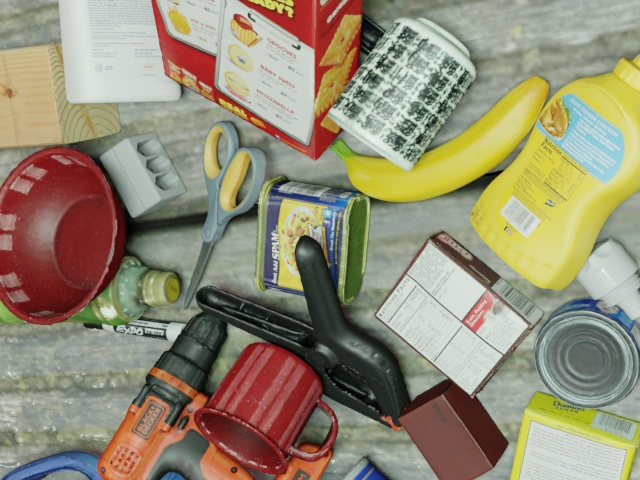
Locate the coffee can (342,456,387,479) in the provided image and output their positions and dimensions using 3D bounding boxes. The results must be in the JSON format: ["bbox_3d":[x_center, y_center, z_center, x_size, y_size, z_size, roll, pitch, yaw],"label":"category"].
[{"bbox_3d":[0.055,0.278,0.945,0.140,0.102,0.103,43,118,10],"label":"coffee can"}]

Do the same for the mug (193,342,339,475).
[{"bbox_3d":[-0.039,0.147,0.920,0.117,0.081,0.093,23,149,16],"label":"mug"}]

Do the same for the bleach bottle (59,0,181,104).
[{"bbox_3d":[-0.178,-0.246,0.931,0.068,0.102,0.251,11,104,58],"label":"bleach bottle"}]

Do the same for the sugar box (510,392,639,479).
[{"bbox_3d":[0.203,0.224,0.891,0.093,0.048,0.176,16,114,22],"label":"sugar box"}]

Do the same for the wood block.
[{"bbox_3d":[-0.305,-0.135,1.019,0.206,0.090,0.091,0,103,27],"label":"wood block"}]

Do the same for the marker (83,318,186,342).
[{"bbox_3d":[-0.186,0.085,1.060,0.121,0.020,0.020,5,106,25],"label":"marker"}]

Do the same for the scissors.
[{"bbox_3d":[-0.103,-0.028,0.985,0.202,0.016,0.096,-52,53,43],"label":"scissors"}]

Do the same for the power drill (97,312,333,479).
[{"bbox_3d":[-0.085,0.180,0.986,0.188,0.057,0.184,30,76,6],"label":"power drill"}]

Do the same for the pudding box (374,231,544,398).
[{"bbox_3d":[0.114,0.062,0.894,0.113,0.039,0.090,41,118,13],"label":"pudding box"}]

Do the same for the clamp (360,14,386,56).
[{"bbox_3d":[-0.015,-0.214,0.852,0.172,0.039,0.120,28,155,17],"label":"clamp"}]

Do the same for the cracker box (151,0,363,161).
[{"bbox_3d":[-0.050,-0.179,0.829,0.164,0.072,0.214,31,153,17],"label":"cracker box"}]

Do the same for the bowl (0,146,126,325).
[{"bbox_3d":[-0.230,-0.001,0.974,0.162,0.055,0.162,-5,80,31],"label":"bowl"}]

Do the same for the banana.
[{"bbox_3d":[0.098,-0.072,0.865,0.198,0.037,0.069,-15,97,29],"label":"banana"}]

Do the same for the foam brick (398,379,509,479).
[{"bbox_3d":[0.115,0.164,0.914,0.053,0.051,0.078,-35,87,28],"label":"foam brick"}]

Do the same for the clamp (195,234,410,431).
[{"bbox_3d":[-0.004,0.090,0.925,0.165,0.036,0.210,-17,121,45],"label":"clamp"}]

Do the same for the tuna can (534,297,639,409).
[{"bbox_3d":[0.215,0.091,0.853,0.086,0.033,0.086,7,107,24],"label":"tuna can"}]

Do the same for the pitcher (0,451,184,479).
[{"bbox_3d":[-0.219,0.296,1.076,0.243,0.145,0.149,-26,133,26],"label":"pitcher"}]

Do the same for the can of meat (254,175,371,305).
[{"bbox_3d":[-0.006,0.001,0.926,0.084,0.057,0.102,11,108,22],"label":"can of meat"}]

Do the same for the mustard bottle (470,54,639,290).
[{"bbox_3d":[0.198,-0.063,0.799,0.096,0.058,0.192,50,118,38],"label":"mustard bottle"}]
